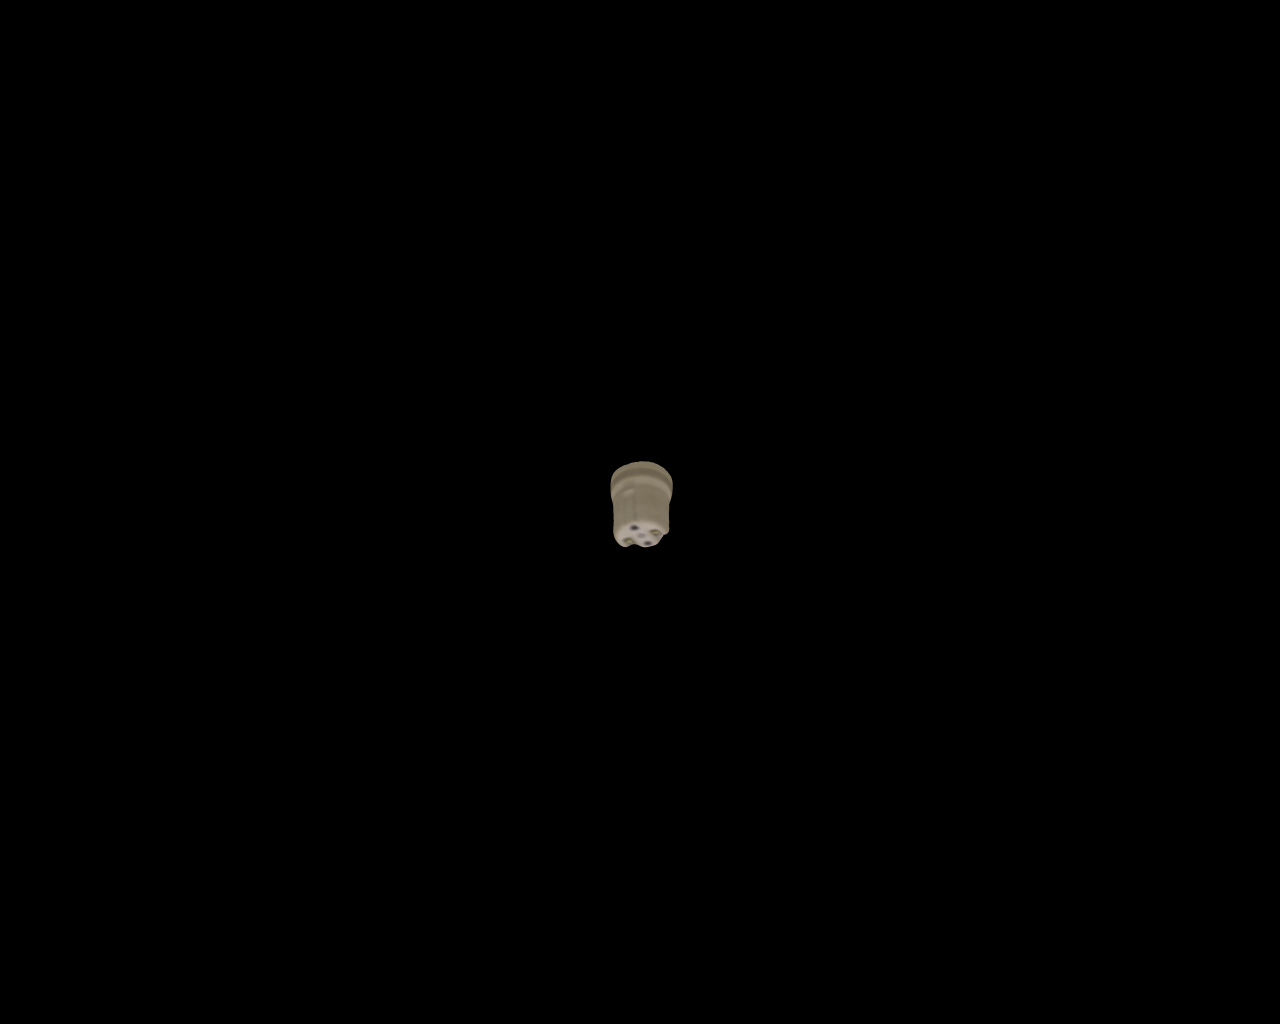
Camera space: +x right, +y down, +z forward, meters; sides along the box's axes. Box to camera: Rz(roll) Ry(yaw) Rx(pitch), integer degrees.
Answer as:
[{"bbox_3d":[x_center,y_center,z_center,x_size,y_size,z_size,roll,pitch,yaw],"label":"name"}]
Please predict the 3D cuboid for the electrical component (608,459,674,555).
[{"bbox_3d":[0.001,-0.003,0.650,0.040,0.046,0.040,0,-41,0],"label":"electrical component"}]
